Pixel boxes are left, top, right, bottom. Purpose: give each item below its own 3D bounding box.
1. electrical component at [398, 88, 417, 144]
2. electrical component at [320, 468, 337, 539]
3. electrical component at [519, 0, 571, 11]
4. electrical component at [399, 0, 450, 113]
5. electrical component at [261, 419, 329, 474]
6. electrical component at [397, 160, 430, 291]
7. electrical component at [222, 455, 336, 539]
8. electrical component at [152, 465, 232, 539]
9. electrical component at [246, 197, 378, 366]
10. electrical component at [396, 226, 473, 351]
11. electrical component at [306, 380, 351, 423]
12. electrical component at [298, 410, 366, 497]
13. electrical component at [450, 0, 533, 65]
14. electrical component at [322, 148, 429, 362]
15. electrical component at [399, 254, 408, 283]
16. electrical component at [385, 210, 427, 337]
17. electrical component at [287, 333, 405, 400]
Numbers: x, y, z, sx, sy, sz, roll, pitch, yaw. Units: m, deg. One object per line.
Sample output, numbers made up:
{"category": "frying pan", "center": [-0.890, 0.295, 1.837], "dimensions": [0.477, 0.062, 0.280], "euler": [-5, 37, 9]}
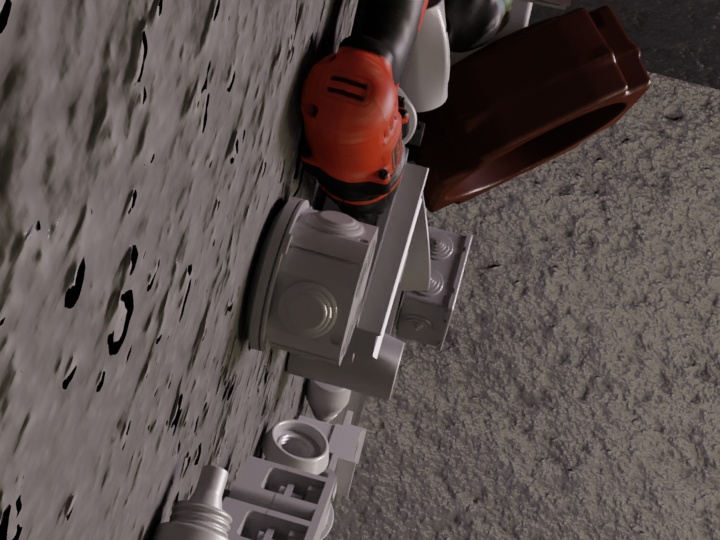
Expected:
{"category": "electrical component", "center": [0.013, -0.108, 0.727], "dimensions": [0.078, 0.040, 0.040], "euler": [-109, -150, -65]}
{"category": "electrical component", "center": [-0.049, 0.191, 0.873], "dimensions": [0.057, 0.058, 0.078], "euler": [96, 10, -51]}
{"category": "electrical component", "center": [0.084, -0.219, 0.689], "dimensions": [0.078, 0.121, 0.063], "euler": [99, 5, -58]}
{"category": "electrical component", "center": [0.035, -0.164, 0.756], "dimensions": [0.079, 0.043, 0.077], "euler": [-102, -176, -51]}
{"category": "electrical component", "center": [-0.050, 0.138, 0.749], "dimensions": [0.066, 0.048, 0.055], "euler": [-68, 180, -61]}
{"category": "electrical component", "center": [0.020, -0.033, 0.884], "dimensions": [0.108, 0.060, 0.108], "euler": [173, -90, -88]}
{"category": "electrical component", "center": [-0.072, 0.210, 0.593], "dimensions": [0.105, 0.060, 0.186], "euler": [-61, 165, -75]}
{"category": "electrical component", "center": [-0.069, 0.112, 0.448], "dimensions": [0.035, 0.035, 0.061], "euler": [99, 5, -60]}
{"category": "electrical component", "center": [-0.024, 0.007, 0.546], "dimensions": [0.080, 0.051, 0.080], "euler": [15, 90, -86]}
{"category": "electrical component", "center": [0.070, 0.017, 1.034], "dimensions": [0.099, 0.048, 0.099], "euler": [97, 9, -60]}
{"category": "electrical component", "center": [-0.029, 0.113, 0.975], "dimensions": [0.078, 0.040, 0.040], "euler": [101, 6, -46]}
{"category": "electrical component", "center": [-0.032, 0.159, 0.938], "dimensions": [0.081, 0.064, 0.042], "euler": [-68, 173, -57]}
{"category": "electrical component", "center": [0.098, -0.220, 0.990], "dimensions": [0.108, 0.109, 0.056], "euler": [73, 30, -83]}
{"category": "electrical component", "center": [-0.002, -0.012, 0.697], "dimensions": [0.078, 0.063, 0.121], "euler": [97, 9, -65]}
{"category": "electrical component", "center": [0.000, 0.000, 0.796], "dimensions": [0.096, 0.061, 0.061], "euler": [67, 38, -84]}
{"category": "electrical component", "center": [0.020, -0.011, 1.045], "dimensions": [0.105, 0.060, 0.186], "euler": [94, 12, -71]}
{"category": "electrical component", "center": [-0.008, 0.058, 0.793], "dimensions": [0.079, 0.077, 0.043], "euler": [-66, 170, -70]}
